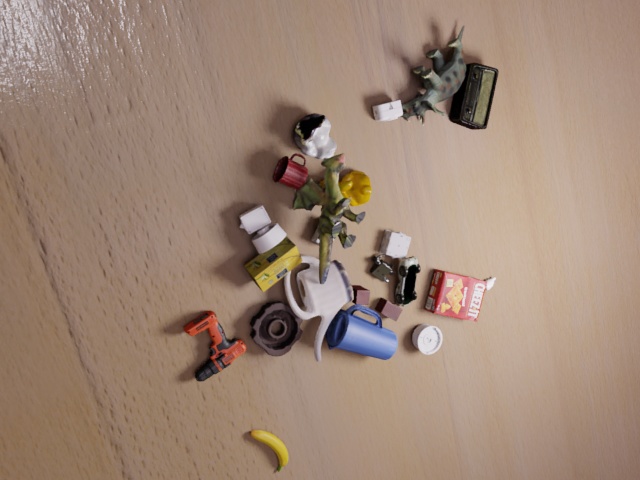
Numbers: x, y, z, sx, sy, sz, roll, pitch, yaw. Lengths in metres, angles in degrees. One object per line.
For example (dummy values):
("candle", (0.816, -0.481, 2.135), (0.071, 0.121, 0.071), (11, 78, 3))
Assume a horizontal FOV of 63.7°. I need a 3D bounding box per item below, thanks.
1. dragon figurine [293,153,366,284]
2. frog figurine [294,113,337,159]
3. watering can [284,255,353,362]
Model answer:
("dragon figurine", (0.005, -0.083, 1.656), (0.122, 0.246, 0.404), (0, 122, -47))
("frog figurine", (-0.007, -0.334, 1.695), (0.157, 0.123, 0.139), (38, 70, -58))
("watering can", (0.012, 0.207, 1.724), (0.225, 0.103, 0.349), (-18, 83, -17))
